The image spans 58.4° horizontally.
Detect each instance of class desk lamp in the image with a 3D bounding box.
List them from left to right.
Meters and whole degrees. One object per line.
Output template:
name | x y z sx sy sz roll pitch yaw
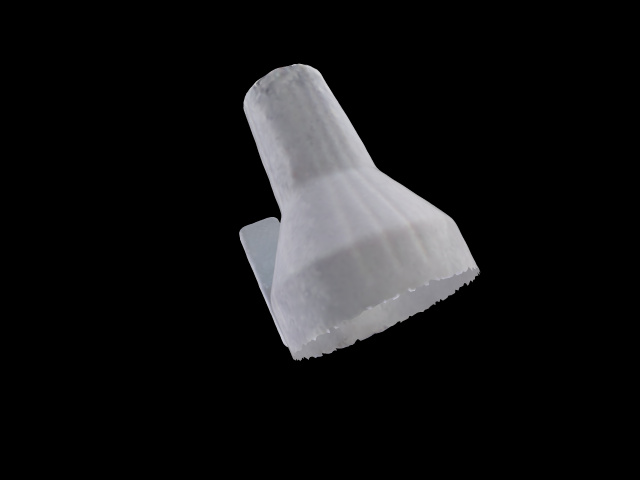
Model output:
desk lamp | 0.004 0.001 0.400 0.118 0.214 0.203 -21 58 -13
